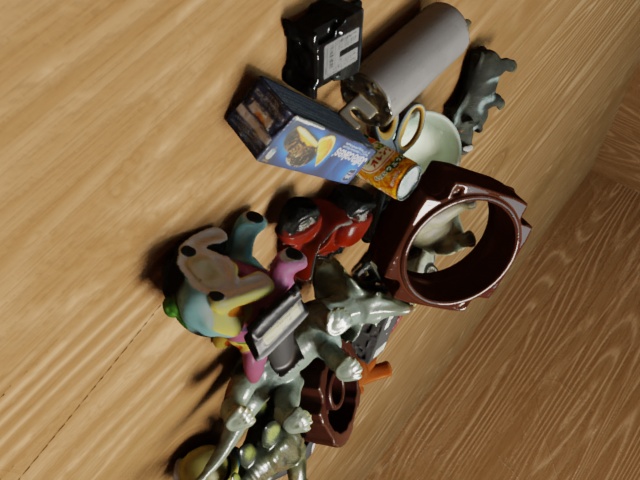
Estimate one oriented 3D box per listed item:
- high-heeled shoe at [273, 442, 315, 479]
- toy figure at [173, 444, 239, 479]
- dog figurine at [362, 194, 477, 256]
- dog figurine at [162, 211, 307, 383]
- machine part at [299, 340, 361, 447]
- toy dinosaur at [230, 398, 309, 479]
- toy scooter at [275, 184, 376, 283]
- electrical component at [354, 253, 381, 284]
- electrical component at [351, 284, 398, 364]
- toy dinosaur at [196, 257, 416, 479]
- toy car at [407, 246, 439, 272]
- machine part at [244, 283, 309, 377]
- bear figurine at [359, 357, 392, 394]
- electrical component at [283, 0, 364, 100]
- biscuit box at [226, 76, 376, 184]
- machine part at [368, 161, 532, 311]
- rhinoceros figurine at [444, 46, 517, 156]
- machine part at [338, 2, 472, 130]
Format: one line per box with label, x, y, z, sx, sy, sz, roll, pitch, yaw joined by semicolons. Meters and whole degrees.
high-heeled shoe;-0.050;0.380;1.097;0.249;0.086;0.145;-48;151;-26
toy figure;-0.167;0.368;0.870;0.089;0.082;0.180;-51;153;-1
dog figurine;0.144;-0.019;0.886;0.191;0.121;0.172;-17;124;-7
dog figurine;-0.101;0.090;0.630;0.191;0.109;0.219;-30;147;-44
machine part;0.014;0.246;0.890;0.179;0.056;0.179;-3;90;-65
toy dinosaur;-0.070;0.323;0.891;0.471;0.105;0.198;-55;140;-56
toy scooter;-0.002;-0.002;0.730;0.184;0.075;0.135;-17;134;-49
electrical component;0.108;0.049;1.025;0.102;0.045;0.078;-50;126;-18
electrical component;0.104;0.148;0.994;0.115;0.058;0.134;-7;118;-70
toy dinosaur;-0.048;0.171;0.793;0.405;0.192;0.131;-37;109;-2
toy car;0.194;0.015;1.034;0.073;0.056;0.201;-24;-131;59
machine part;-0.043;0.103;0.580;0.084;0.039;0.138;-50;158;-22
bear figurine;0.079;0.242;1.071;0.132;0.120;0.195;-25;166;-9
electrical component;0.016;-0.205;0.552;0.119;0.048;0.074;-37;149;-32
biscuit box;-0.010;-0.111;0.586;0.059;0.063;0.202;-46;159;20
machine part;0.190;0.000;0.787;0.201;0.087;0.200;14;116;-22
rhinoceros figurine;0.268;-0.236;0.931;0.112;0.073;0.190;-34;147;-41
machine part;0.107;-0.218;0.663;0.243;0.079;0.079;-44;152;-21
